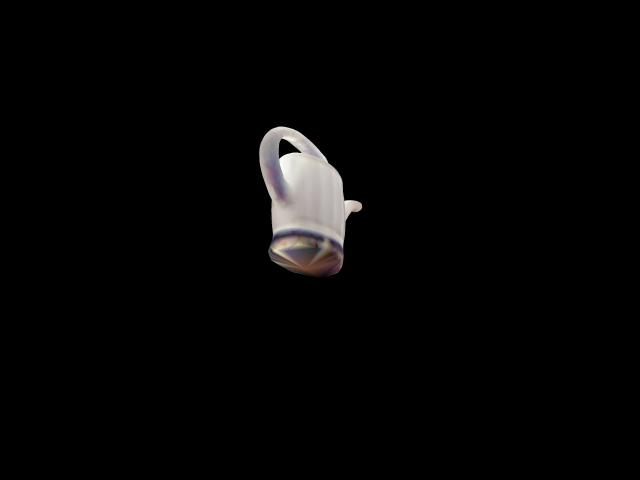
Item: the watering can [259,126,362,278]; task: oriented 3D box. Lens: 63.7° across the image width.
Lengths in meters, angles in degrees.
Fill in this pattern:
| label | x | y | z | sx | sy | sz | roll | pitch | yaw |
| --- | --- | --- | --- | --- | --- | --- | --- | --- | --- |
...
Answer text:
| label | x | y | z | sx | sy | sz | roll | pitch | yaw |
| --- | --- | --- | --- | --- | --- | --- | --- | --- | --- |
| watering can | 0.003 | -0.043 | 0.850 | 0.103 | 0.228 | 0.343 | -12 | -26 | 25 |
